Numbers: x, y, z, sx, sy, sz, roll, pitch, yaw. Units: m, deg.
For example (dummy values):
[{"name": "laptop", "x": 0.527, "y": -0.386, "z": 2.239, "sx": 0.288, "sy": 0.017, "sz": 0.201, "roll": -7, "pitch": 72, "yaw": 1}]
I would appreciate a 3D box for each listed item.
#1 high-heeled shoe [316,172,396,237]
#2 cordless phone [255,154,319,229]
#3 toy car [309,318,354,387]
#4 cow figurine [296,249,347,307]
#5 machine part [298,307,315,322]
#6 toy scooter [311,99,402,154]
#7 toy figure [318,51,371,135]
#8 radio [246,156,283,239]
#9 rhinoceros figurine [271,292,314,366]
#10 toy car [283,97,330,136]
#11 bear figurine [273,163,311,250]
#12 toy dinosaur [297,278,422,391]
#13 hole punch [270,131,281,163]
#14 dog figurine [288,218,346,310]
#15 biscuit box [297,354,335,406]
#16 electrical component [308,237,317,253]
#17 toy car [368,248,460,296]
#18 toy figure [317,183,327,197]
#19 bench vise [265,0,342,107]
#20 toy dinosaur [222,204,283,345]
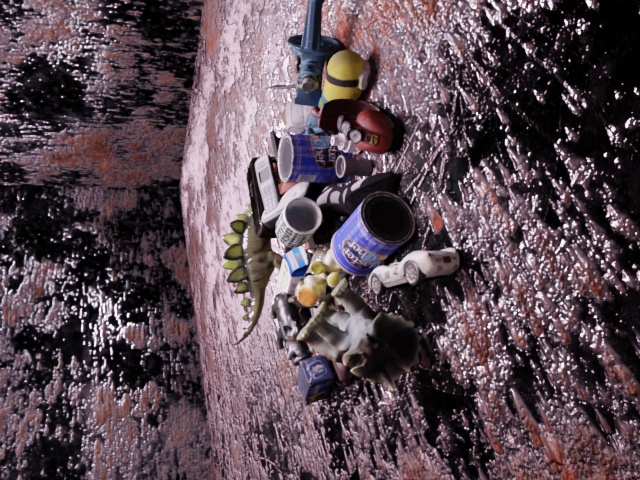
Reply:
[{"name": "high-heeled shoe", "x": 0.073, "y": -0.101, "z": 1.066, "sx": 0.249, "sy": 0.086, "sz": 0.145, "roll": -36, "pitch": 34, "yaw": 43}, {"name": "cordless phone", "x": -0.081, "y": -0.129, "z": 1.233, "sx": 0.147, "sy": 0.088, "sz": 0.184, "roll": -29, "pitch": 68, "yaw": 32}, {"name": "toy car", "x": 0.027, "y": 0.240, "z": 1.198, "sx": 0.202, "sy": 0.053, "sz": 0.089, "roll": -133, "pitch": 26, "yaw": -61}, {"name": "cow figurine", "x": 0.019, "y": 0.062, "z": 1.080, "sx": 0.068, "sy": 0.167, "sz": 0.098, "roll": 45, "pitch": -178, "yaw": 3}, {"name": "machine part", "x": -0.020, "y": 0.172, "z": 1.335, "sx": 0.139, "sy": 0.039, "sz": 0.084, "roll": -49, "pitch": 54, "yaw": 57}, {"name": "toy scooter", "x": 0.060, "y": -0.215, "z": 0.988, "sx": 0.184, "sy": 0.135, "sz": 0.075, "roll": -122, "pitch": 38, "yaw": -50}, {"name": "toy figure", "x": 0.041, "y": -0.297, "z": 1.094, "sx": 0.180, "sy": 0.089, "sz": 0.082, "roll": -58, "pitch": 44, "yaw": 50}, {"name": "radio", "x": -0.119, "y": -0.116, "z": 1.445, "sx": 0.073, "sy": 0.131, "sz": 0.230, "roll": 118, "pitch": 145, "yaw": -56}, {"name": "rhinoceros figurine", "x": -0.064, "y": 0.215, "z": 1.293, "sx": 0.112, "sy": 0.073, "sz": 0.190, "roll": 112, "pitch": 148, "yaw": -48}, {"name": "toy car", "x": -0.037, "y": -0.294, "z": 1.275, "sx": 0.162, "sy": 0.103, "sz": 0.109, "roll": 177, "pitch": 93, "yaw": -66}, {"name": "bear figurine", "x": -0.064, "y": -0.079, "z": 1.319, "sx": 0.120, "sy": 0.132, "sz": 0.196, "roll": 120, "pitch": 149, "yaw": -49}, {"name": "toy dinosaur", "x": 0.067, "y": 0.189, "z": 0.998, "sx": 0.192, "sy": 0.131, "sz": 0.404, "roll": 40, "pitch": 166, "yaw": 5}, {"name": "hole punch", "x": -0.069, "y": -0.227, "z": 1.403, "sx": 0.115, "sy": 0.092, "sz": 0.142, "roll": 68, "pitch": -177, "yaw": -59}, {"name": "dog figurine", "x": 0.006, "y": 0.055, "z": 1.204, "sx": 0.172, "sy": 0.121, "sz": 0.190, "roll": -21, "pitch": 58, "yaw": 58}, {"name": "biscuit box", "x": -0.013, "y": 0.319, "z": 1.219, "sx": 0.202, "sy": 0.059, "sz": 0.063, "roll": 99, "pitch": 151, "yaw": -62}, {"name": "electrical component", "x": -0.003, "y": -0.004, "z": 1.243, "sx": 0.063, "sy": 0.021, "sz": 0.093, "roll": -4, "pitch": 113, "yaw": 27}, {"name": "toy car", "x": 0.146, "y": 0.052, "z": 0.864, "sx": 0.202, "sy": 0.073, "sz": 0.056, "roll": 149, "pitch": 115, "yaw": -65}, {"name": "toy figure", "x": -0.018, "y": -0.167, "z": 1.280, "sx": 0.057, "sy": 0.064, "sz": 0.154, "roll": 110, "pitch": 151, "yaw": -60}, {"name": "bench vise", "x": -0.017, "y": -0.415, "z": 1.143, "sx": 0.224, "sy": 0.129, "sz": 0.240, "roll": -64, "pitch": -16, "yaw": -53}, {"name": "toy dinosaur", "x": -0.172, "y": 0.051, "z": 1.492, "sx": 0.105, "sy": 0.199, "sz": 0.471, "roll": 148, "pitch": 122, "yaw": -74}]
